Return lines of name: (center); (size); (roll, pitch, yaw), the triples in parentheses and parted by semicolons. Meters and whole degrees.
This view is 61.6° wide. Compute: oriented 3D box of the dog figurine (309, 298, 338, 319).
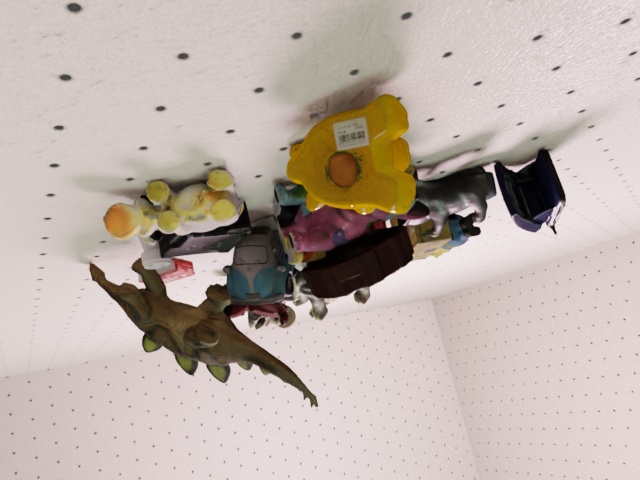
dog figurine: (0.039, 0.119, 1.550); (0.190, 0.121, 0.172); (-36, -166, 19)

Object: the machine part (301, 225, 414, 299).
machine part: (0.060, 0.035, 0.841); (0.179, 0.056, 0.179); (-24, -173, 3)

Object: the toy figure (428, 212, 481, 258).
toy figure: (0.272, -0.012, 1.219); (0.089, 0.082, 0.180); (9, 162, -33)

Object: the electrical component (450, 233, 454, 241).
electrical component: (0.221, -0.015, 1.165); (0.119, 0.075, 0.047); (-25, 162, 30)

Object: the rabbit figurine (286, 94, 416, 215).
rabbit figurine: (0.046, -0.083, 0.623); (0.162, 0.121, 0.173); (-17, -174, 29)

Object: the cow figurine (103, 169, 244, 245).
cow figurine: (-0.185, -0.036, 0.695); (0.167, 0.068, 0.098); (-11, 173, -2)

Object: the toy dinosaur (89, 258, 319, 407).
toy dinosaur: (-0.204, 0.163, 0.937); (0.472, 0.105, 0.198); (27, 143, 7)

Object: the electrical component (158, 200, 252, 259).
electrical component: (-0.181, -0.013, 0.812); (0.115, 0.058, 0.134); (-3, 164, -30)

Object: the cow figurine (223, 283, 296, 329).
cow figurine: (-0.146, 0.153, 1.319); (0.085, 0.195, 0.127); (-56, -177, -10)

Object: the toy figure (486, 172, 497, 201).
toy figure: (0.226, -0.078, 0.934); (0.155, 0.064, 0.058); (-13, -154, 21)

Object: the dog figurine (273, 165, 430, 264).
dog figurine: (0.046, -0.043, 0.806); (0.219, 0.108, 0.191); (-14, 167, -9)

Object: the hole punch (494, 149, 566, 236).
hole punch: (0.352, -0.077, 0.918); (0.092, 0.142, 0.115); (-17, 153, 8)

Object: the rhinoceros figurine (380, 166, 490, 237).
rhinoceros figurine: (0.174, -0.062, 0.854); (0.190, 0.073, 0.112); (-12, 147, 19)

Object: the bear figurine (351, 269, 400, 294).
bear figurine: (0.105, 0.049, 1.299); (0.196, 0.132, 0.120); (-33, 166, 4)

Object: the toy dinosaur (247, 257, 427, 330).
toy dinosaur: (0.019, 0.055, 1.149); (0.405, 0.131, 0.191); (-27, 129, -2)

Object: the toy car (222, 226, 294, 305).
toy car: (-0.095, 0.029, 0.888); (0.109, 0.102, 0.162); (-1, -147, 11)

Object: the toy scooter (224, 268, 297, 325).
toy scooter: (-0.100, 0.088, 1.010); (0.135, 0.184, 0.075); (30, 145, 2)

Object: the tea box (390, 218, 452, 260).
tea box: (0.193, -0.022, 1.052); (0.068, 0.098, 0.169); (-10, 169, -5)
